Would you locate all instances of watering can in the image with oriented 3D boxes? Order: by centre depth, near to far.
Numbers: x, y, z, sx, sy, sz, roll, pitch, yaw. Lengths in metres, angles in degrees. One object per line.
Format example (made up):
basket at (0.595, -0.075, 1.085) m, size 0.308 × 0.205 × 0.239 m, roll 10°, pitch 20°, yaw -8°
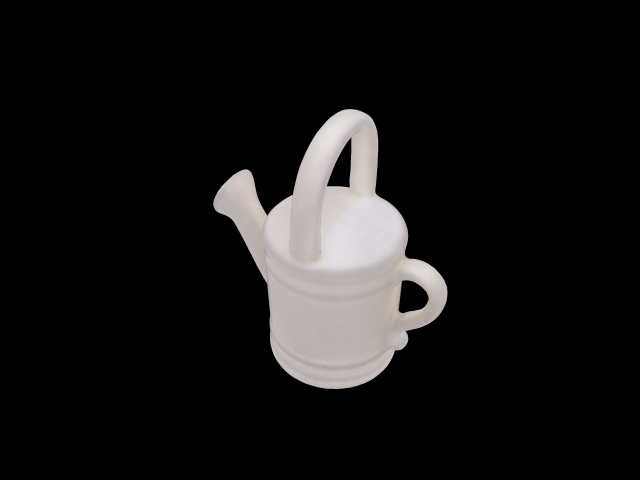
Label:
watering can at (0.003, 0.003, 0.398) m, size 0.172 × 0.194 × 0.101 m, roll 6°, pitch 39°, yaw 8°
